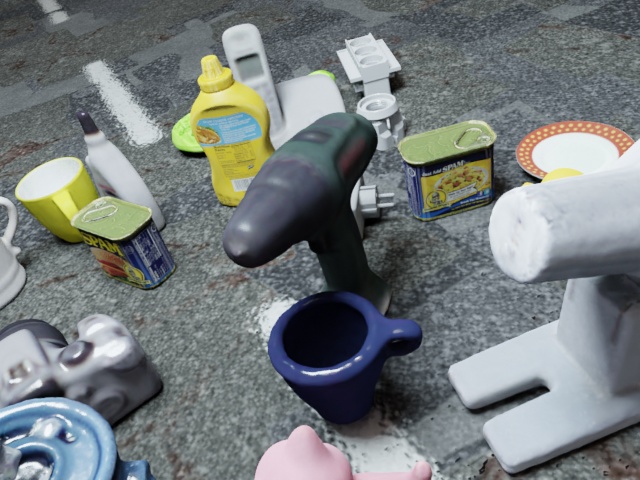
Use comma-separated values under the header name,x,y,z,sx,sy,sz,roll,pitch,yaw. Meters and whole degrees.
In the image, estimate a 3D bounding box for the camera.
name,x,y,z,sx,sy,sz,roll,pitch,yaw
camera,-0.245,0.115,0.527,0.143,0.101,0.136,-34,42,-21

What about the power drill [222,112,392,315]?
name,x,y,z,sx,sy,sz,roll,pitch,yaw
power drill,0.005,0.002,0.494,0.075,0.209,0.230,3,42,21

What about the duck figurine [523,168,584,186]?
name,x,y,z,sx,sy,sz,roll,pitch,yaw
duck figurine,0.240,-0.028,0.550,0.104,0.086,0.078,11,46,29

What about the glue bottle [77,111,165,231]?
name,x,y,z,sx,sy,sz,roll,pitch,yaw
glue bottle,-0.255,-0.082,0.708,0.077,0.173,0.037,15,48,32

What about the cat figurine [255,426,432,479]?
name,x,y,z,sx,sy,sz,roll,pitch,yaw
cat figurine,0.014,0.163,0.370,0.127,0.118,0.067,-8,40,10

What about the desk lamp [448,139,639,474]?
name,x,y,z,sx,sy,sz,roll,pitch,yaw
desk lamp,0.194,0.034,0.389,0.203,0.214,0.117,-21,39,-7

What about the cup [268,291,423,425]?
name,x,y,z,sx,sy,sz,roll,pitch,yaw
cup,0.026,0.101,0.459,0.117,0.095,0.091,-9,39,9

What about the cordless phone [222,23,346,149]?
name,x,y,z,sx,sy,sz,roll,pitch,yaw
cordless phone,-0.049,-0.210,0.784,0.147,0.185,0.094,-20,39,-5

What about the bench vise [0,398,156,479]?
name,x,y,z,sx,sy,sz,roll,pitch,yaw
bench vise,-0.238,0.162,0.372,0.208,0.220,0.121,-27,40,-14

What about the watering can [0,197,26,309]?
name,x,y,z,sx,sy,sz,roll,pitch,yaw
watering can,-0.440,0.000,0.654,0.100,0.194,0.173,8,44,26
